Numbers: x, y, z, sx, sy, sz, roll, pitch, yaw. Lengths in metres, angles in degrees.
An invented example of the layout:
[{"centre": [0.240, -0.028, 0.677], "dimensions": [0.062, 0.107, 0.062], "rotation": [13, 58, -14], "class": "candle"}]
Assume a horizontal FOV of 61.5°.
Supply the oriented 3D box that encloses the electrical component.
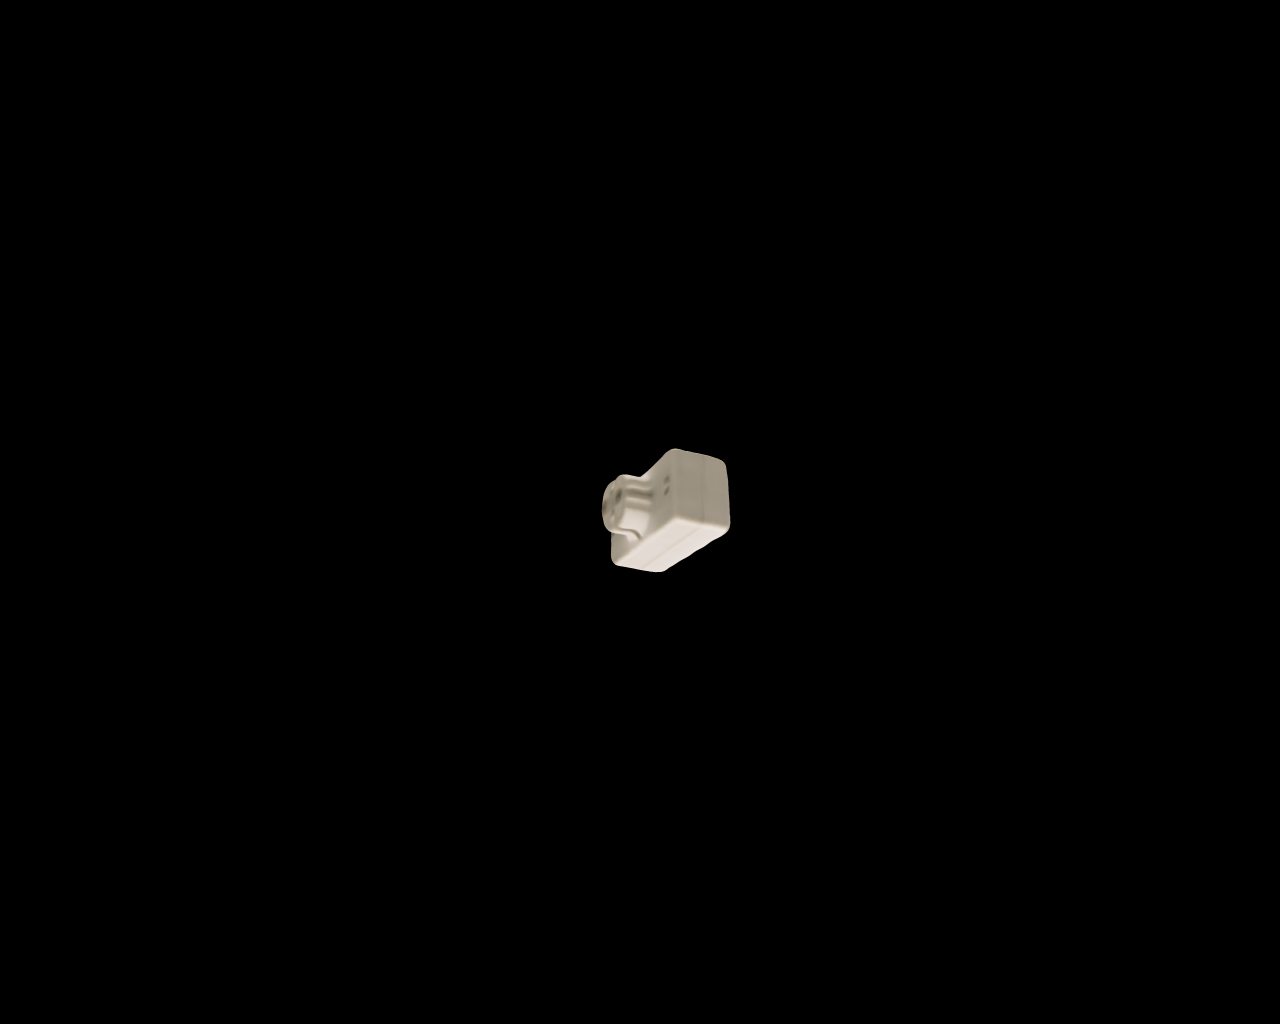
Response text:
[{"centre": [0.001, -0.003, 0.650], "dimensions": [0.076, 0.047, 0.083], "rotation": [12, -27, -25], "class": "electrical component"}]
